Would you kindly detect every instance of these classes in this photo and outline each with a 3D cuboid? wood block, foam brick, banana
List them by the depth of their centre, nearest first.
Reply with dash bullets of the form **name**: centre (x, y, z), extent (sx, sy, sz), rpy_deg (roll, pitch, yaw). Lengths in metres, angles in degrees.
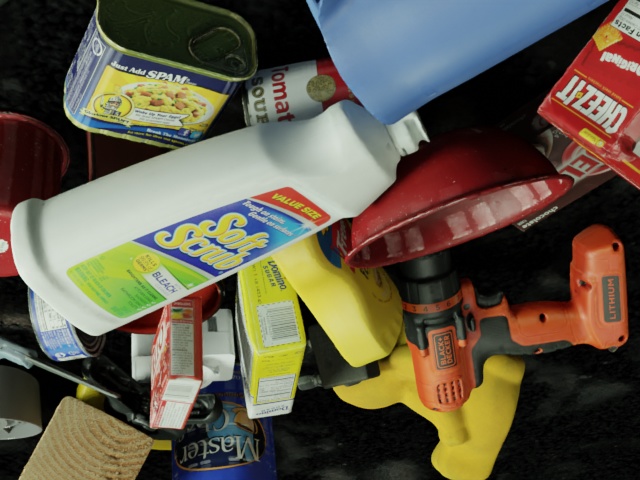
- **foam brick**: centre (-0.131, -0.050, 0.723), extent (0.051, 0.078, 0.053), rpy_deg (-1, 145, -15)
- **wood block**: centre (-0.230, 0.218, 1.007), extent (0.090, 0.090, 0.206), rpy_deg (29, 158, -8)
- **banana**: centre (-0.187, 0.180, 1.079), extent (0.070, 0.037, 0.197), rpy_deg (-20, 143, 19)

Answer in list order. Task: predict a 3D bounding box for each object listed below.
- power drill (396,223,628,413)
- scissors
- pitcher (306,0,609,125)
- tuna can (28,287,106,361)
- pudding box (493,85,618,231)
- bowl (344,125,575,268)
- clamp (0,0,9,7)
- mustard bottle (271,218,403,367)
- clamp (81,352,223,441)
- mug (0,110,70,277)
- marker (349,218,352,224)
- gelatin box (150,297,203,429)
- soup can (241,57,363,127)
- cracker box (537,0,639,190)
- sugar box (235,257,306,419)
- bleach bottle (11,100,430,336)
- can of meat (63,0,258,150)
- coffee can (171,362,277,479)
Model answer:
- **power drill**: centre (0.157, 0.042, 0.888), extent (0.187, 0.057, 0.184), rpy_deg (-12, 114, -5)
- **scissors**: centre (-0.250, 0.099, 0.894), extent (0.202, 0.016, 0.096), rpy_deg (24, 161, 7)
- **pitcher**: centre (0.112, -0.170, 0.565), extent (0.243, 0.149, 0.145), rpy_deg (-25, 127, 19)
- **tuna can**: centre (-0.201, 0.053, 0.852), extent (0.034, 0.086, 0.086), rpy_deg (-10, 145, 7)
- **pudding box**: centre (0.167, -0.061, 0.793), extent (0.114, 0.039, 0.089), rpy_deg (-32, 138, 32)
- **bowl**: centre (0.085, -0.034, 0.719), extent (0.162, 0.055, 0.162), rpy_deg (-18, 169, -4)
- **clamp**: centre (-0.259, -0.126, 0.626), extent (0.164, 0.036, 0.210), rpy_deg (13, 141, -25)
- **mustard bottle**: centre (-0.005, 0.001, 0.793), extent (0.058, 0.096, 0.191), rpy_deg (-22, 124, 20)
- **clamp**: centre (-0.159, 0.141, 0.933), extent (0.120, 0.039, 0.172), rpy_deg (30, 152, -9)
- **mug**: centre (-0.232, -0.026, 0.735), extent (0.117, 0.081, 0.093), rpy_deg (-9, 146, 4)
- **marker**: centre (-0.009, 0.000, 0.869), extent (0.121, 0.020, 0.020), rpy_deg (-19, 144, 17)
- **gelatin box**: centre (-0.113, 0.096, 0.826), extent (0.030, 0.073, 0.089), rpy_deg (6, 145, -15)
- **soup can**: centre (0.005, -0.087, 0.702), extent (0.102, 0.068, 0.068), rpy_deg (-10, 145, 5)
- **cracker box**: centre (0.257, -0.115, 0.630), extent (0.164, 0.072, 0.214), rpy_deg (26, 105, -39)
- **sugar box**: centre (-0.044, 0.079, 0.886), extent (0.048, 0.093, 0.176), rpy_deg (-8, 156, -7)
- **bleach bottle**: centre (-0.056, -0.027, 0.657), extent (0.251, 0.068, 0.102), rpy_deg (-24, 141, 10)
- **can of meat**: centre (-0.102, -0.105, 0.668), extent (0.102, 0.057, 0.084), rpy_deg (11, 143, -25)
- **coffee can**: centre (-0.094, 0.204, 1.039), extent (0.102, 0.140, 0.103), rpy_deg (-5, 145, -3)
